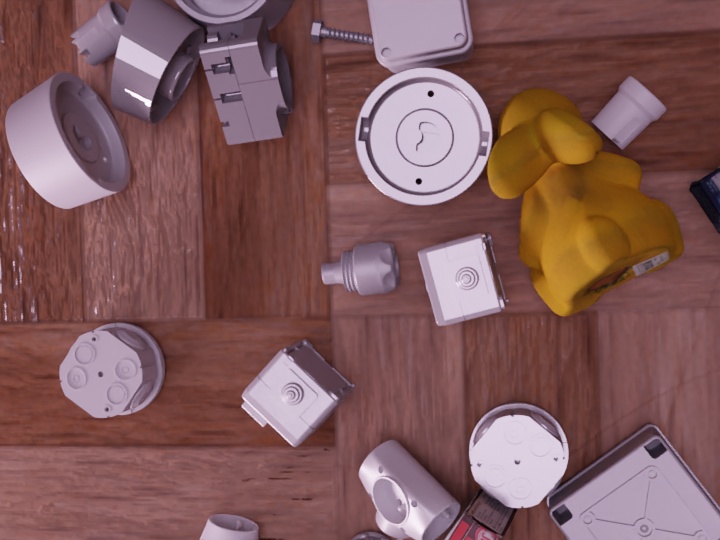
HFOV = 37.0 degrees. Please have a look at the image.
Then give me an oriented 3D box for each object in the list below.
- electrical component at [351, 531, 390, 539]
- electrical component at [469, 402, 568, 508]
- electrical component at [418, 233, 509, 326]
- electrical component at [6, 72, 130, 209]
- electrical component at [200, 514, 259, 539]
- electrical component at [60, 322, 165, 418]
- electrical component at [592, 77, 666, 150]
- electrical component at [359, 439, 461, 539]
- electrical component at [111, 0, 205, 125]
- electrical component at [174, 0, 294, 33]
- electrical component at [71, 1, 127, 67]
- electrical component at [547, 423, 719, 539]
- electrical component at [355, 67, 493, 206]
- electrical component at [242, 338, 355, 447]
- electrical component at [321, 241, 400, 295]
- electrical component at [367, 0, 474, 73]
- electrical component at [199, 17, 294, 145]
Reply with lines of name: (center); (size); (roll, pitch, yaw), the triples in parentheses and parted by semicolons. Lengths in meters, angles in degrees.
electrical component: (0.006, 0.245, 0.884); (0.048, 0.062, 0.048); (0, 92, 9)
electrical component: (0.127, 0.149, 0.866); (0.080, 0.051, 0.080); (0, 92, 10)
electrical component: (0.078, 0.008, 0.848); (0.061, 0.096, 0.061); (-15, 89, 10)
electrical component: (-0.249, -0.103, 0.898); (0.060, 0.108, 0.108); (-23, 88, 15)
electrical component: (-0.099, 0.255, 0.907); (0.079, 0.044, 0.077); (14, 94, 19)
electrical component: (-0.213, 0.086, 0.922); (0.080, 0.051, 0.080); (0, 91, 10)
electrical component: (0.212, -0.123, 0.852); (0.040, 0.040, 0.046); (44, 104, 6)
electrical component: (0.035, 0.193, 0.882); (0.077, 0.044, 0.079); (42, 132, 30)
electrical component: (-0.172, -0.173, 0.887); (0.064, 0.099, 0.099); (29, 96, 1)
electrical component: (-0.110, -0.249, 0.891); (0.108, 0.060, 0.108); (0, 92, 10)
electrical component: (-0.219, -0.202, 0.923); (0.046, 0.040, 0.040); (-32, 86, 15)
electrical component: (0.222, 0.197, 0.849); (0.109, 0.056, 0.108); (-38, 85, 8)
electrical component: (0.054, -0.105, 0.867); (0.108, 0.060, 0.108); (0, 91, 10)
electrical component: (-0.053, 0.102, 0.872); (0.062, 0.096, 0.061); (43, 98, 6)
electrical component: (0.000, 0.000, 0.888); (0.062, 0.043, 0.043); (-7, 90, 11)
electrical component: (0.046, -0.222, 0.867); (0.078, 0.057, 0.113); (-9, 90, 10)
electrical component: (-0.089, -0.154, 0.876); (0.056, 0.050, 0.089); (-7, 126, 9)
